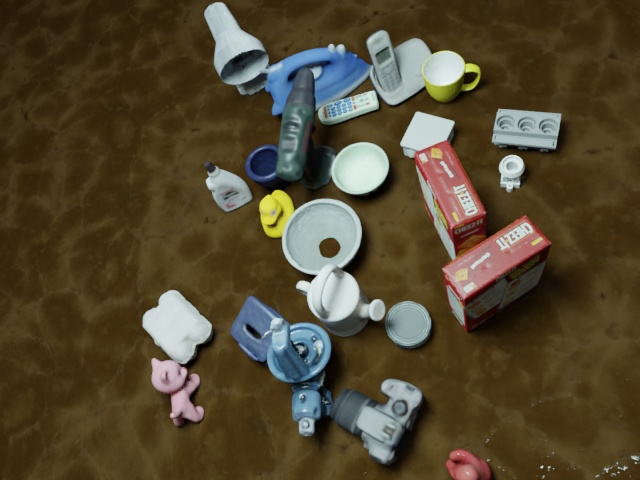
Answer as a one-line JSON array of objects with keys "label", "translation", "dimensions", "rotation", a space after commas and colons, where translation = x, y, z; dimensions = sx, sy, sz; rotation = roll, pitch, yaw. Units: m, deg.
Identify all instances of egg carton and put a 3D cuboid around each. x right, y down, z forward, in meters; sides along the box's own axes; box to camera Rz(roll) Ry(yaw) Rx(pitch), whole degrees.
[{"label": "egg carton", "translation": [-0.295, 0.180, 1.187], "dimensions": [0.150, 0.069, 0.107], "rotation": [37, 81, 26]}]

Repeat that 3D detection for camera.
[{"label": "camera", "translation": [0.095, 0.302, 1.006], "dimensions": [0.136, 0.101, 0.143], "rotation": [23, 75, 23]}]

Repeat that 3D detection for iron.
[{"label": "iron", "translation": [-0.012, -0.389, 1.315], "dimensions": [0.258, 0.142, 0.118], "rotation": [-21, 63, 6]}]

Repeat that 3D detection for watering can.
[{"label": "watering can", "translation": [0.035, 0.107, 1.055], "dimensions": [0.172, 0.194, 0.101], "rotation": [-5, 66, 14]}]

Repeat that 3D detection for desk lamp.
[{"label": "desk lamp", "translation": [-0.192, -0.437, 1.346], "dimensions": [0.118, 0.214, 0.203], "rotation": [-28, 63, 3]}]

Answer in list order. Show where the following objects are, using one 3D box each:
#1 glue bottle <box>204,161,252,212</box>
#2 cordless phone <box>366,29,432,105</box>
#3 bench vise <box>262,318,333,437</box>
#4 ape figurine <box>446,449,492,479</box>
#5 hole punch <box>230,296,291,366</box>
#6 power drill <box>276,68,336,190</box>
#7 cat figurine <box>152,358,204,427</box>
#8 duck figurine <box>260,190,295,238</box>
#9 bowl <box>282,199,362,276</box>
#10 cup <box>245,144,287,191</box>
[{"label": "glue bottle", "translation": [-0.209, -0.122, 1.236], "dimensions": [0.078, 0.173, 0.037], "rotation": [-30, 62, 2]}, {"label": "cordless phone", "translation": [0.172, -0.396, 1.242], "dimensions": [0.147, 0.185, 0.094], "rotation": [-36, 62, -2]}, {"label": "bench vise", "translation": [-0.028, 0.226, 1.007], "dimensions": [0.121, 0.220, 0.207], "rotation": [-28, 63, 3]}, {"label": "ape figurine", "translation": [0.241, 0.382, 0.935], "dimensions": [0.076, 0.092, 0.078], "rotation": [1, 67, 16]}, {"label": "hole punch", "translation": [-0.117, 0.180, 1.124], "dimensions": [0.108, 0.091, 0.101], "rotation": [36, 80, 26]}, {"label": "power drill", "translation": [-0.029, -0.209, 1.203], "dimensions": [0.075, 0.209, 0.230], "rotation": [5, 69, 18]}, {"label": "cat figurine", "translation": [-0.283, 0.289, 1.108], "dimensions": [0.067, 0.118, 0.127], "rotation": [-20, 63, 7]}, {"label": "duck figurine", "translation": [-0.100, -0.066, 1.230], "dimensions": [0.077, 0.086, 0.104], "rotation": [2, 68, 17]}, {"label": "bowl", "translation": [0.011, 0.004, 1.174], "dimensions": [0.167, 0.075, 0.167], "rotation": [-6, 66, 13]}, {"label": "cup", "translation": [-0.094, -0.149, 1.259], "dimensions": [0.117, 0.095, 0.092], "rotation": [5, 69, 18]}]
